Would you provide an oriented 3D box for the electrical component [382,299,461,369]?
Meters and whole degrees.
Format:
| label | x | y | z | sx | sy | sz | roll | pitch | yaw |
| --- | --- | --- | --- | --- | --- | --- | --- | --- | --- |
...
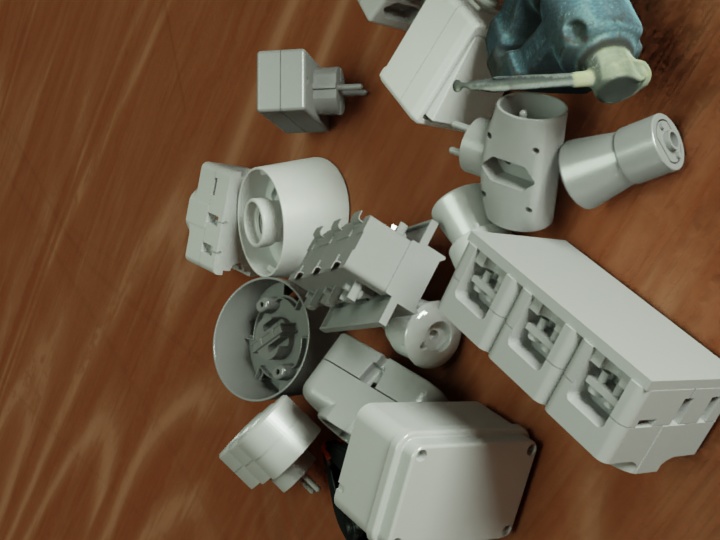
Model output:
| label | x | y | z | sx | sy | sz | roll | pitch | yaw |
| --- | --- | --- | --- | --- | --- | --- | --- | --- | --- |
| electrical component | 0.038 | 0.041 | 0.761 | 0.062 | 0.048 | 0.048 | 17 | 100 | 57 |

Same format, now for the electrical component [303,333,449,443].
| label | x | y | z | sx | sy | sz | roll | pitch | yaw |
| --- | --- | --- | --- | --- | --- | --- | --- | --- | --- |
| electrical component | 0.010 | 0.095 | 0.753 | 0.095 | 0.053 | 0.059 | 28 | 74 | 34 |

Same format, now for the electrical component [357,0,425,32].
| label | x | y | z | sx | sy | sz | roll | pitch | yaw |
| --- | --- | --- | --- | --- | --- | --- | --- | --- | --- |
| electrical component | 0.027 | -0.227 | 0.789 | 0.065 | 0.047 | 0.076 | -48 | 53 | 36 |

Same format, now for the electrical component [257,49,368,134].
| label | x | y | z | sx | sy | sz | roll | pitch | yaw |
| --- | --- | --- | --- | --- | --- | --- | --- | --- | --- |
| electrical component | -0.033 | -0.139 | 0.841 | 0.076 | 0.083 | 0.047 | -1 | 85 | 11 |

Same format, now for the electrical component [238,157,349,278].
| label | x | y | z | sx | sy | sz | roll | pitch | yaw |
| --- | --- | --- | --- | --- | --- | --- | --- | --- | --- |
| electrical component | -0.058 | -0.042 | 0.882 | 0.099 | 0.064 | 0.099 | 19 | 112 | 58 |

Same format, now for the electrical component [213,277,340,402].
| label | x | y | z | sx | sy | sz | roll | pitch | yaw |
| --- | --- | --- | --- | --- | --- | --- | --- | --- | --- |
| electrical component | -0.065 | 0.055 | 0.863 | 0.099 | 0.064 | 0.099 | -5 | 83 | 49 |

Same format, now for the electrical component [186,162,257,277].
| label | x | y | z | sx | sy | sz | roll | pitch | yaw |
| --- | --- | --- | --- | --- | --- | --- | --- | --- | --- |
| electrical component | -0.115 | -0.045 | 0.940 | 0.056 | 0.050 | 0.089 | 22 | 104 | 48 |

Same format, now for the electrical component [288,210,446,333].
| label | x | y | z | sx | sy | sz | roll | pitch | yaw |
| --- | --- | --- | --- | --- | --- | --- | --- | --- | --- |
| electrical component | 0.000 | 0.000 | 0.754 | 0.078 | 0.063 | 0.121 | -62 | 16 | -15 |

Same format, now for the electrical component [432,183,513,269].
| label | x | y | z | sx | sy | sz | roll | pitch | yaw |
| --- | --- | --- | --- | --- | --- | --- | --- | --- | --- |
| electrical component | 0.078 | -0.023 | 0.717 | 0.045 | 0.045 | 0.055 | -44 | 56 | 38 |

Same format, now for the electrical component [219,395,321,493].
| label | x | y | z | sx | sy | sz | roll | pitch | yaw |
| --- | --- | --- | --- | --- | --- | --- | --- | --- | --- |
| electrical component | -0.060 | 0.147 | 0.840 | 0.074 | 0.052 | 0.138 | 44 | 157 | -1 |

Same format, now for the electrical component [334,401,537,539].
| label | x | y | z | sx | sy | sz | roll | pitch | yaw |
| --- | --- | --- | --- | --- | --- | --- | --- | --- | --- |
| electrical component | 0.050 | 0.130 | 0.687 | 0.057 | 0.113 | 0.078 | 30 | 110 | 50 |

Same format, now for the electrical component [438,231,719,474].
| label | x | y | z | sx | sy | sz | roll | pitch | yaw |
| --- | --- | --- | --- | --- | --- | --- | --- | --- | --- |
| electrical component | 0.126 | 0.044 | 0.620 | 0.150 | 0.089 | 0.061 | 45 | 120 | 42 |

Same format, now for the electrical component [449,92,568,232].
| label | x | y | z | sx | sy | sz | roll | pitch | yaw |
| --- | --- | --- | --- | --- | --- | --- | --- | --- | --- |
| electrical component | 0.090 | -0.074 | 0.681 | 0.079 | 0.043 | 0.077 | 24 | 129 | 32 |

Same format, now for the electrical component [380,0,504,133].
| label | x | y | z | sx | sy | sz | roll | pitch | yaw |
| --- | --- | --- | --- | --- | --- | --- | --- | --- | --- |
| electrical component | 0.070 | -0.144 | 0.722 | 0.096 | 0.062 | 0.061 | -57 | 49 | 30 |

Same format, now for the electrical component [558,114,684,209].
| label | x | y | z | sx | sy | sz | roll | pitch | yaw |
| --- | --- | --- | --- | --- | --- | --- | --- | --- | --- |
| electrical component | 0.156 | -0.066 | 0.633 | 0.065 | 0.044 | 0.044 | -20 | 72 | 42 |
